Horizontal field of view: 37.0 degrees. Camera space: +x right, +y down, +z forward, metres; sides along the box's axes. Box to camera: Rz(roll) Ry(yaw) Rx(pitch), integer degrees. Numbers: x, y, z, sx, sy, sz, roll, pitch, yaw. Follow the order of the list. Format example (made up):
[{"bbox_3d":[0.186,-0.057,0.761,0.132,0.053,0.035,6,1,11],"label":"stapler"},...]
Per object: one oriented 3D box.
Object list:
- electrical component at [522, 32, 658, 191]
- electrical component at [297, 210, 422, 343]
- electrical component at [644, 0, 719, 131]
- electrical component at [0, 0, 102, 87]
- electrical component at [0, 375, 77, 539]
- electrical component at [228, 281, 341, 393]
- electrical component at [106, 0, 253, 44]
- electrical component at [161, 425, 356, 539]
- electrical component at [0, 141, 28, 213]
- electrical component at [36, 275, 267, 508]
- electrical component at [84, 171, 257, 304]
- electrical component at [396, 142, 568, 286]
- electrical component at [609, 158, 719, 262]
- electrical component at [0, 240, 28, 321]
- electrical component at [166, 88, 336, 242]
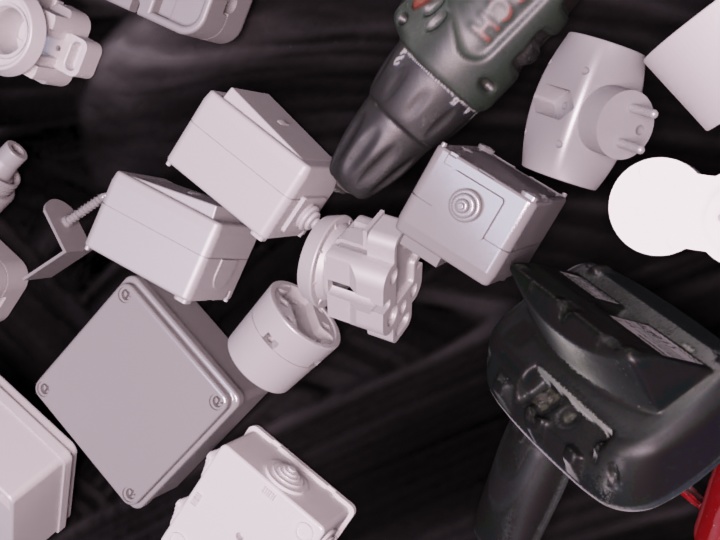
[{"bbox_3d":[0.130,-0.081,0.575,0.079,0.043,0.077,37,112,59],"label":"electrical component"},{"bbox_3d":[0.000,0.000,0.633,0.057,0.058,0.078,18,133,21],"label":"electrical component"},{"bbox_3d":[0.202,-0.111,0.527,0.108,0.108,0.060,-36,87,19],"label":"electrical component"},{"bbox_3d":[-0.220,-0.155,0.708,0.078,0.057,0.058,29,104,17],"label":"electrical component"},{"bbox_3d":[-0.247,0.126,0.715,0.109,0.056,0.108,39,141,14],"label":"electrical component"},{"bbox_3d":[-0.048,0.042,0.660,0.055,0.055,0.047,48,112,11],"label":"electrical component"},{"bbox_3d":[-0.115,-0.180,0.665,0.095,0.059,0.053,27,103,17],"label":"electrical component"},{"bbox_3d":[-0.066,0.161,0.678,0.100,0.048,0.099,37,106,14],"label":"electrical component"},{"bbox_3d":[-0.254,-0.062,0.736,0.062,0.043,0.043,-40,80,17],"label":"electrical component"},{"bbox_3d":[-0.135,0.076,0.693,0.108,0.056,0.108,47,108,12],"label":"electrical component"},{"bbox_3d":[-0.121,-0.027,0.676,0.096,0.062,0.061,27,98,17],"label":"electrical component"},{"bbox_3d":[0.064,-0.029,0.588,0.062,0.096,0.061,34,107,16],"label":"electrical component"},{"bbox_3d":[0.197,-0.026,0.550,0.138,0.074,0.052,10,98,20],"label":"electrical component"},{"bbox_3d":[-0.287,-0.005,0.744,0.095,0.059,0.053,41,107,14],"label":"electrical component"},{"bbox_3d":[-0.055,-0.062,0.650,0.096,0.062,0.061,39,106,14],"label":"electrical component"}]
